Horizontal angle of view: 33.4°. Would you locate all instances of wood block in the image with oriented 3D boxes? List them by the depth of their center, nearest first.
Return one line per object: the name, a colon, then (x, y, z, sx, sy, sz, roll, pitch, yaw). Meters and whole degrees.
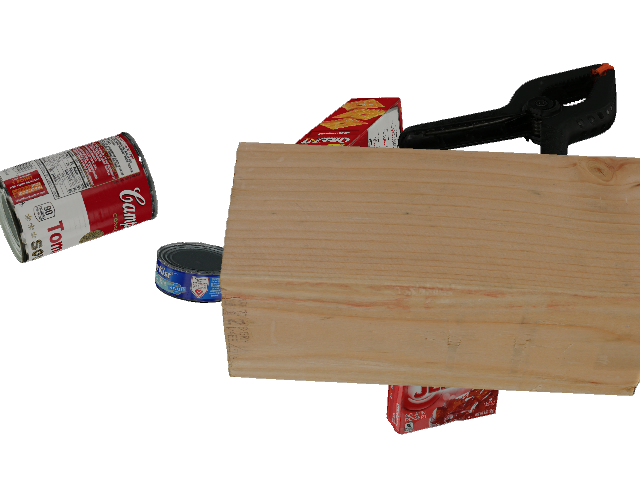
wood block: (0.058, 0.015, 0.540, 0.206, 0.091, 0.090, 2, -39, 2)

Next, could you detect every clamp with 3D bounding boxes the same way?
clamp: (0.195, -0.097, 0.916, 0.209, 0.036, 0.165, -27, 39, -26)

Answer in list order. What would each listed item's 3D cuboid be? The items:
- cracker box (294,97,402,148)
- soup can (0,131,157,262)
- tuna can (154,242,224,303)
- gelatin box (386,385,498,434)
cracker box: (0.037, -0.055, 1.180, 0.072, 0.164, 0.213, 1, 21, 20)
soup can: (-0.177, -0.031, 0.767, 0.102, 0.068, 0.069, -21, 8, -23)
tuna can: (-0.123, 0.032, 1.070, 0.086, 0.034, 0.086, 8, 18, -3)
gelatin box: (0.097, 0.107, 0.832, 0.089, 0.073, 0.030, -8, 29, -20)
